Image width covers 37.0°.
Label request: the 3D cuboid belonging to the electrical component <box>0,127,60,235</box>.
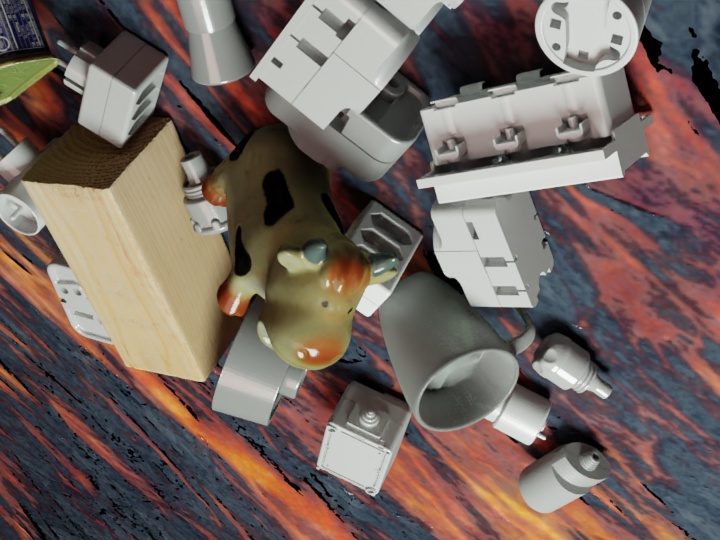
[{"bbox_3d":[-0.271,-0.082,0.878,0.079,0.077,0.043,47,139,-18],"label":"electrical component"}]

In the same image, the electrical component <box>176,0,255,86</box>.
[{"bbox_3d":[-0.098,-0.161,0.710,0.044,0.044,0.065,9,132,26],"label":"electrical component"}]

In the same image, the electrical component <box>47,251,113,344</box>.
[{"bbox_3d":[-0.233,0.012,0.968,0.054,0.059,0.095,13,138,21],"label":"electrical component"}]

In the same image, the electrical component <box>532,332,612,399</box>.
[{"bbox_3d":[0.161,0.075,0.802,0.061,0.035,0.035,34,142,-7],"label":"electrical component"}]

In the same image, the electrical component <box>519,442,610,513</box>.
[{"bbox_3d":[0.171,0.167,0.887,0.043,0.043,0.081,35,141,-5],"label":"electrical component"}]

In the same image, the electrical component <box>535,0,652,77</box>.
[{"bbox_3d":[0.128,-0.140,0.579,0.055,0.047,0.055,18,140,16],"label":"electrical component"}]

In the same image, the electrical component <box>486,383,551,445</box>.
[{"bbox_3d":[0.116,0.108,0.861,0.078,0.040,0.040,27,142,5],"label":"electrical component"}]

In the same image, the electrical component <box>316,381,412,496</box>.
[{"bbox_3d":[0.006,0.143,0.954,0.062,0.061,0.096,24,141,8],"label":"electrical component"}]

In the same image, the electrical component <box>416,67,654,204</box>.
[{"bbox_3d":[0.100,-0.083,0.639,0.121,0.079,0.063,-6,108,37],"label":"electrical component"}]

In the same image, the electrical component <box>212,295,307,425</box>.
[{"bbox_3d":[-0.075,0.078,0.904,0.060,0.108,0.108,22,141,2],"label":"electrical component"}]

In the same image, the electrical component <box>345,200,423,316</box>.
[{"bbox_3d":[0.000,0.000,0.799,0.047,0.065,0.076,35,142,-5],"label":"electrical component"}]

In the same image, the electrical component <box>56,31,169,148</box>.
[{"bbox_3d":[-0.189,-0.141,0.784,0.077,0.047,0.065,32,142,-1],"label":"electrical component"}]

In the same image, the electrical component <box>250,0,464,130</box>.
[{"bbox_3d":[0.027,-0.164,0.570,0.060,0.105,0.186,38,141,-9],"label":"electrical component"}]

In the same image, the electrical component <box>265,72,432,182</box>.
[{"bbox_3d":[-0.010,-0.106,0.700,0.095,0.053,0.059,37,141,-7],"label":"electrical component"}]

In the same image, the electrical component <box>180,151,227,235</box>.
[{"bbox_3d":[-0.117,-0.061,0.828,0.048,0.048,0.062,-4,123,36],"label":"electrical component"}]

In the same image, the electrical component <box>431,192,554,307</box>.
[{"bbox_3d":[0.087,-0.022,0.731,0.056,0.050,0.089,0,132,33],"label":"electrical component"}]
